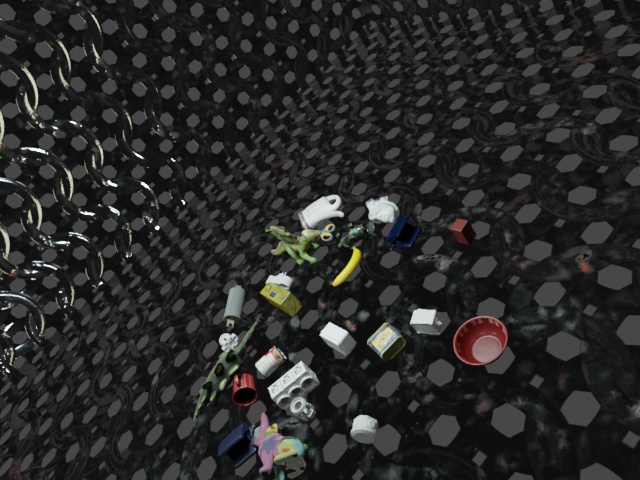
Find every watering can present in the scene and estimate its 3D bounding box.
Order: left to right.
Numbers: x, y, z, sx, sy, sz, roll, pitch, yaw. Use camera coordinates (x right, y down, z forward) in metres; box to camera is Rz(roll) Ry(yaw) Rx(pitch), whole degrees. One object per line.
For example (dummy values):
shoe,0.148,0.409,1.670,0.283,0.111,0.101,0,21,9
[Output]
watering can,0.007,-0.120,2.380,0.224,0.103,0.352,-34,18,6

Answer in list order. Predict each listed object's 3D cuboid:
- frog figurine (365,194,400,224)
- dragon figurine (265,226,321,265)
frog figurine,0.271,-0.105,2.123,0.138,0.120,0.162,-3,36,-27
dragon figurine,-0.142,0.001,2.292,0.409,0.239,0.125,-4,52,40
